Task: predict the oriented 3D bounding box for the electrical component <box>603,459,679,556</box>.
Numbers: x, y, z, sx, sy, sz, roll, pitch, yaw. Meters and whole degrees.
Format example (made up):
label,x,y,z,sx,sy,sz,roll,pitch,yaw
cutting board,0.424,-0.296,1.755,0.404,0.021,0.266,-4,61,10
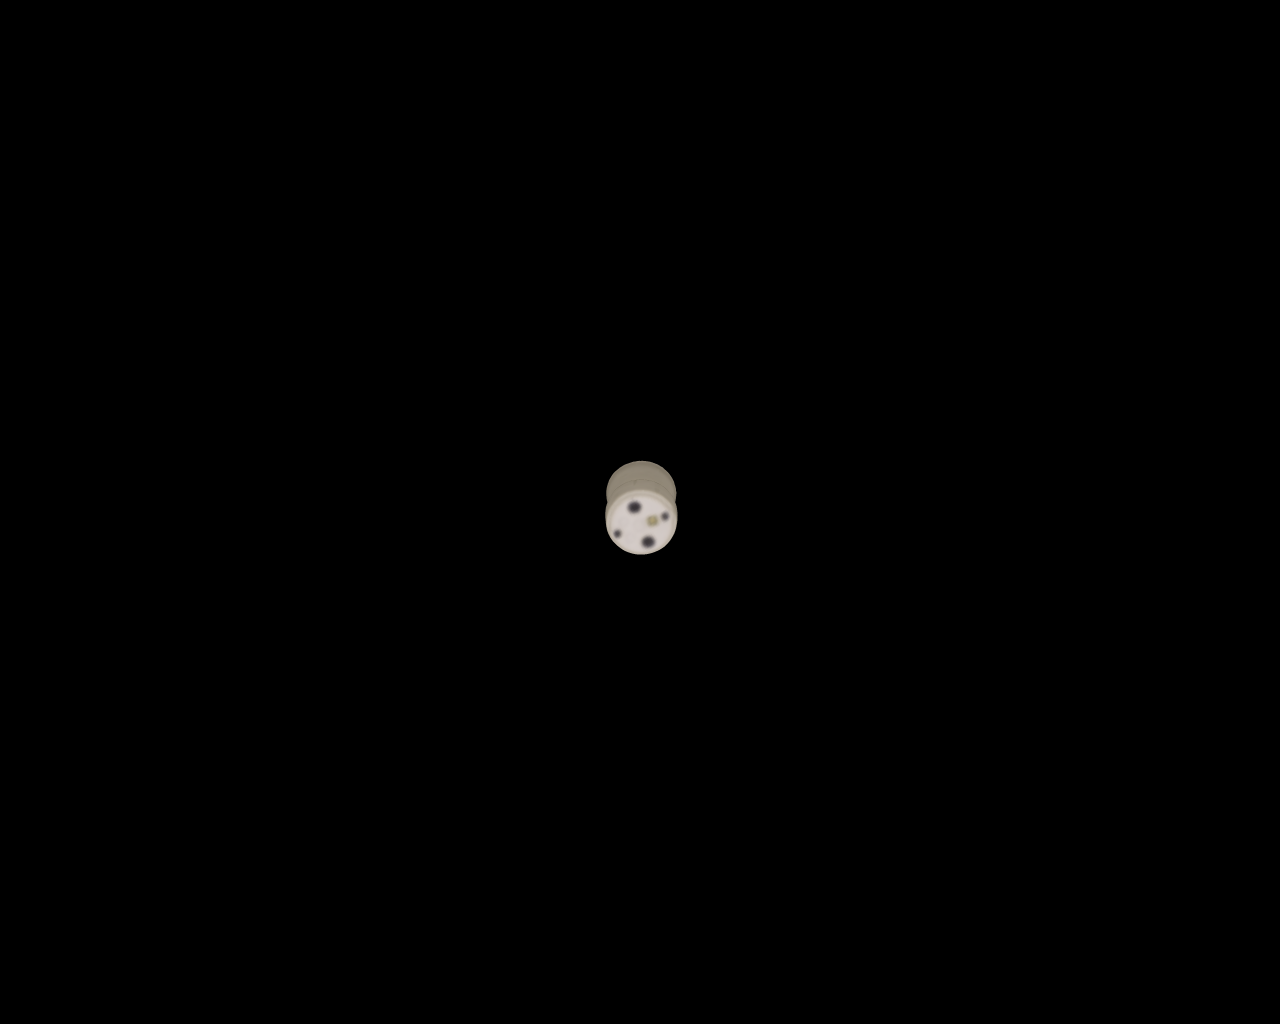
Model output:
label,x,y,z,sx,sy,sz,roll,pitch,yaw
electrical component,0.001,-0.003,0.650,0.045,0.044,0.055,0,21,0
